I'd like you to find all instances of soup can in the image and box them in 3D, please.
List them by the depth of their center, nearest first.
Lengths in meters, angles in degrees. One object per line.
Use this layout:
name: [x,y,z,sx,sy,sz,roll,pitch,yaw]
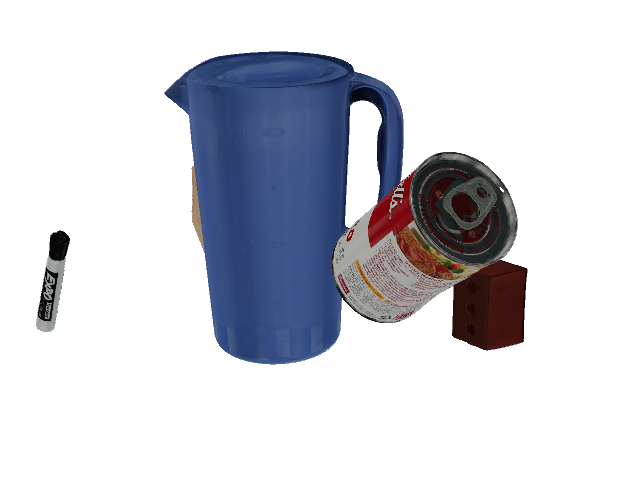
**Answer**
soup can: [0.057,0.001,0.619,0.068,0.068,0.102,0,-23,-27]

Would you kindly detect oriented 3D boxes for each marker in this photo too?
marker: [-0.262,0.040,1.045,0.020,0.121,0.020,13,35,-9]

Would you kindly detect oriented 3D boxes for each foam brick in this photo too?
foam brick: [0.165,0.061,1.046,0.051,0.078,0.053,-11,18,-34]

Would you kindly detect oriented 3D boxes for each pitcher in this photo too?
pitcher: [-0.028,-0.027,0.867,0.144,0.243,0.149,-18,26,-35]

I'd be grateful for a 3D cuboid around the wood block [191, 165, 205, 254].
wood block: [-0.098,-0.016,1.328,0.090,0.090,0.206,-5,29,-16]
